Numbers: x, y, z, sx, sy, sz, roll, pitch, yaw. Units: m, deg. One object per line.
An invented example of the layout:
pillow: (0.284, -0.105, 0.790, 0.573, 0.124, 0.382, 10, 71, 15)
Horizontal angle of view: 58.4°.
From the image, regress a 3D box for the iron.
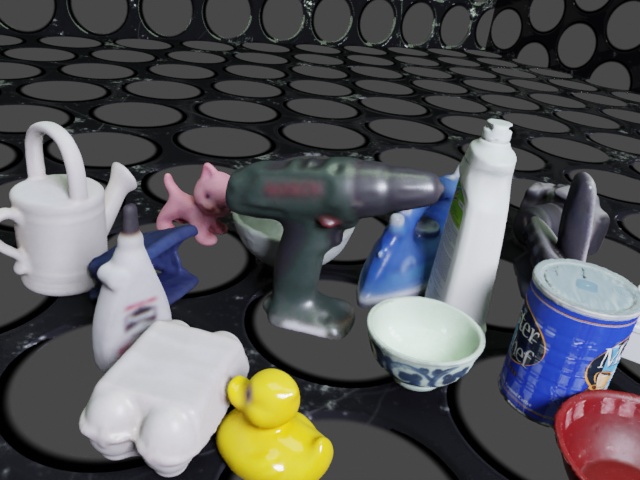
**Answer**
iron: (0.135, -0.015, 0.781, 0.118, 0.141, 0.259, 23, 31, 28)

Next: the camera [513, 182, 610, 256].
camera: (0.378, -0.043, 0.942, 0.137, 0.101, 0.142, -8, 31, -27)

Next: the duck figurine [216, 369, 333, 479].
duck figurine: (-0.036, 0.150, 0.477, 0.104, 0.086, 0.078, 19, 29, 21)

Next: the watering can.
watering can: (-0.298, -0.045, 0.668, 0.100, 0.194, 0.173, 13, 28, 11)

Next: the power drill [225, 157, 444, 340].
power drill: (0.006, 0.002, 0.639, 0.229, 0.208, 0.076, 12, 27, 9)

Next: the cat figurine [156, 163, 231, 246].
cat figurine: (-0.167, -0.060, 0.817, 0.127, 0.118, 0.067, 14, 28, 12)

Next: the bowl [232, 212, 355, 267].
bowl: (-0.038, -0.005, 0.789, 0.167, 0.075, 0.167, 6, 27, -3)

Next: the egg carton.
egg carton: (-0.129, 0.133, 0.504, 0.107, 0.069, 0.150, 12, 27, 9)

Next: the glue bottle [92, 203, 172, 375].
glue bottle: (-0.180, 0.045, 0.547, 0.037, 0.173, 0.078, 26, 32, 32)

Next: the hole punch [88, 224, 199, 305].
hole punch: (-0.208, 0.023, 0.673, 0.101, 0.091, 0.109, 17, 29, 18)

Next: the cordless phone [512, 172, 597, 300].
cordless phone: (0.334, -0.014, 0.781, 0.094, 0.185, 0.147, 8, 27, 1)
